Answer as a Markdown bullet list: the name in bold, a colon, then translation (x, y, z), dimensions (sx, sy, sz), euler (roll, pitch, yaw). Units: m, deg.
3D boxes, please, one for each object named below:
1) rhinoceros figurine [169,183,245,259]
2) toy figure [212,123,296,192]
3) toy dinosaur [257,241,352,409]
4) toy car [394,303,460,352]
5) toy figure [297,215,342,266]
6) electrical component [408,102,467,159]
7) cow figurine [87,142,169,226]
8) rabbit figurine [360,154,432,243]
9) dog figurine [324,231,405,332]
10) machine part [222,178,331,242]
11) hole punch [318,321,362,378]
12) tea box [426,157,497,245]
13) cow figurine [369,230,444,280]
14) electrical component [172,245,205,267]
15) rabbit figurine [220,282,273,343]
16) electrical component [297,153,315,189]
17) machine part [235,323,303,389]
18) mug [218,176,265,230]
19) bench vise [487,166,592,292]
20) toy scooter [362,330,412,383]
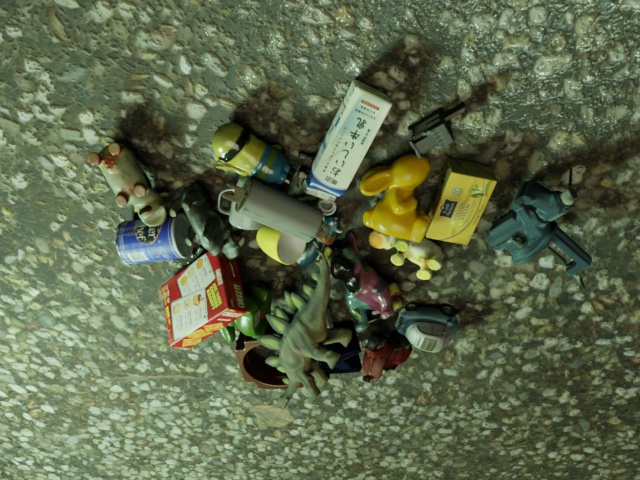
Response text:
- **rhinoceros figurine**: translation (-0.245, -0.034, 1.185), dimensions (0.073, 0.112, 0.190), euler (-19, 113, 38)
- **toy figure**: translation (-0.132, -0.169, 1.083), dimensions (0.180, 0.082, 0.089), euler (28, 129, -14)
- **toy dinosaur**: translation (-0.035, 0.221, 1.255), dimensions (0.199, 0.105, 0.470), euler (27, 117, 8)
- **toy car**: translation (0.272, 0.225, 1.342), dimensions (0.162, 0.103, 0.109), euler (10, 127, -6)
- **toy figure**: translation (-0.004, -0.004, 1.215), dimensions (0.064, 0.058, 0.154), euler (31, 121, -21)
- **electrical component**: translation (0.229, -0.213, 1.026), dimensions (0.119, 0.075, 0.047), euler (-27, 120, 20)
- **cow figurine**: translation (-0.392, -0.113, 1.132), dimensions (0.085, 0.127, 0.194), euler (-30, 105, 4)
- **rabbit figurine**: translation (0.163, -0.101, 1.111), dimensions (0.162, 0.122, 0.173), euler (18, 113, 2)
- **dog figurine**: translation (0.097, 0.088, 1.256), dimensions (0.108, 0.191, 0.219), euler (-29, 86, 27)
- **machine part**: translation (-0.082, -0.060, 1.099), dimensions (0.243, 0.079, 0.079), euler (22, 126, -22)
- **hole punch**: translation (0.048, 0.277, 1.386), dimensions (0.116, 0.142, 0.092), euler (-4, 130, -9)
- **tea box**: translation (0.290, -0.079, 1.127), dimensions (0.098, 0.068, 0.169), euler (9, 129, -3)
- **cow figurine**: translation (0.195, 0.009, 1.198), dimensions (0.167, 0.098, 0.068), euler (30, 132, 5)
- **electrical component**: translation (-0.319, 0.037, 1.293), dimensions (0.063, 0.021, 0.094), euler (28, 124, -17)
- **rabbit figurine**: translation (-0.213, 0.172, 1.349), dimensions (0.170, 0.121, 0.158), euler (16, 129, 20)
- **electrical component**: translation (-0.002, -0.136, 1.124), dimensions (0.102, 0.045, 0.078), euler (10, 99, -6)
- **machine part**: translation (-0.115, 0.306, 1.445), dimensions (0.202, 0.087, 0.200), euler (-3, 127, 9)
- **mug**: translation (-0.162, -0.089, 1.155), dimensions (0.110, 0.081, 0.107), euler (13, 116, 3)
- **bench vise**: translation (0.481, -0.010, 1.120), dimensions (0.240, 0.129, 0.223), euler (41, 129, -4)
- **toy scooter**: translation (0.163, 0.299, 1.367), dimensions (0.183, 0.075, 0.135), euler (11, 102, -49)
